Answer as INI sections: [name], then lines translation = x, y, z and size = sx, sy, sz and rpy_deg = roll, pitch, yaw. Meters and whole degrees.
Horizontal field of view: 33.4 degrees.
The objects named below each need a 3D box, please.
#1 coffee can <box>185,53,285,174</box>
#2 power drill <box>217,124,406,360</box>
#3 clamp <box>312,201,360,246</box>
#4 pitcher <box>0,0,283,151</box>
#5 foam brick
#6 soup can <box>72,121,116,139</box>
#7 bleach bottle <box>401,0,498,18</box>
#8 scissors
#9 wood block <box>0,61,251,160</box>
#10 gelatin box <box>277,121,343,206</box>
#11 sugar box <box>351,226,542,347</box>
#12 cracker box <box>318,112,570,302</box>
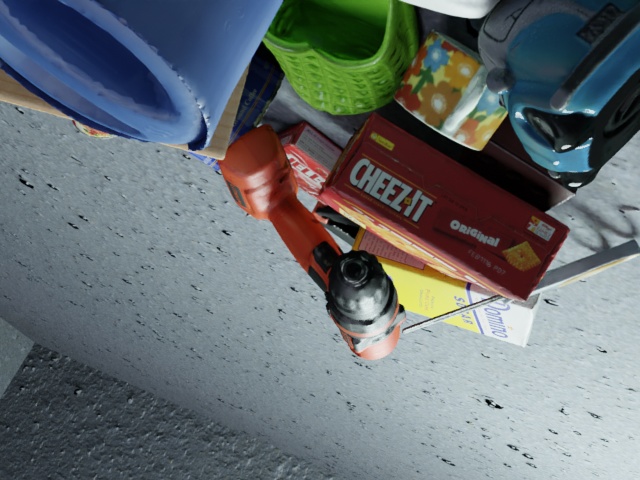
[coffee can]
translation = -0.114, -0.134, 0.881
size = 0.140, 0.102, 0.103
rpy_deg = 32, 161, -11
[power drill]
translation = -0.005, 0.001, 0.828
size = 0.188, 0.057, 0.184
rpy_deg = 54, 172, 20
[clamp]
translation = 0.094, 0.004, 1.052
size = 0.210, 0.036, 0.165
rpy_deg = 27, 158, -2
[pitcher]
translation = -0.056, -0.174, 0.471
size = 0.145, 0.242, 0.149
rpy_deg = 29, 162, -3
[foam brick]
translation = 0.149, -0.066, 0.767
size = 0.078, 0.051, 0.053
rpy_deg = 30, 162, -6
[soup can]
translation = -0.220, -0.151, 1.042
size = 0.068, 0.068, 0.102
rpy_deg = 26, 161, 8
[bleach bottle]
translation = 0.095, -0.194, 0.485
size = 0.102, 0.068, 0.251
rpy_deg = 12, 160, -17
[scissors]
translation = 0.169, 0.043, 0.894
size = 0.202, 0.016, 0.096
rpy_deg = -21, 170, 10
[wood block]
translation = -0.158, -0.132, 0.777
size = 0.206, 0.090, 0.091
rpy_deg = 15, -169, -9
[gelatin box]
translation = -0.005, -0.070, 1.008
size = 0.089, 0.030, 0.073
rpy_deg = 35, 160, -21
[sugar box]
translation = 0.118, 0.042, 1.005
size = 0.176, 0.048, 0.093
rpy_deg = 19, 156, 15
[cracker box]
translation = 0.086, -0.023, 0.848
size = 0.164, 0.072, 0.214
rpy_deg = 30, -179, -3
